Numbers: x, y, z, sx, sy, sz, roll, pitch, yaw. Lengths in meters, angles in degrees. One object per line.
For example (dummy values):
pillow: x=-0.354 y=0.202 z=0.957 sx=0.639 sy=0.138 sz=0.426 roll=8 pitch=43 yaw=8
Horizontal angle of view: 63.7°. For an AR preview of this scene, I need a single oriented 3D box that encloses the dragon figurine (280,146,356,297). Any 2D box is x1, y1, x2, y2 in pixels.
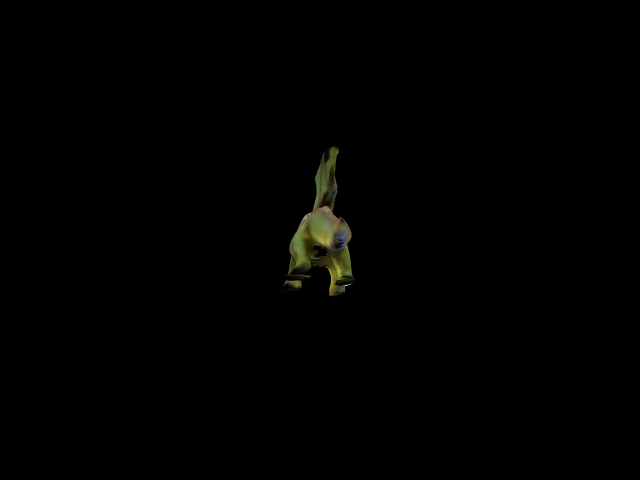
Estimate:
dragon figurine: x=0.003 y=-0.043 z=0.850 sx=0.122 sy=0.247 sz=0.403 roll=5 pitch=-23 yaw=-10
